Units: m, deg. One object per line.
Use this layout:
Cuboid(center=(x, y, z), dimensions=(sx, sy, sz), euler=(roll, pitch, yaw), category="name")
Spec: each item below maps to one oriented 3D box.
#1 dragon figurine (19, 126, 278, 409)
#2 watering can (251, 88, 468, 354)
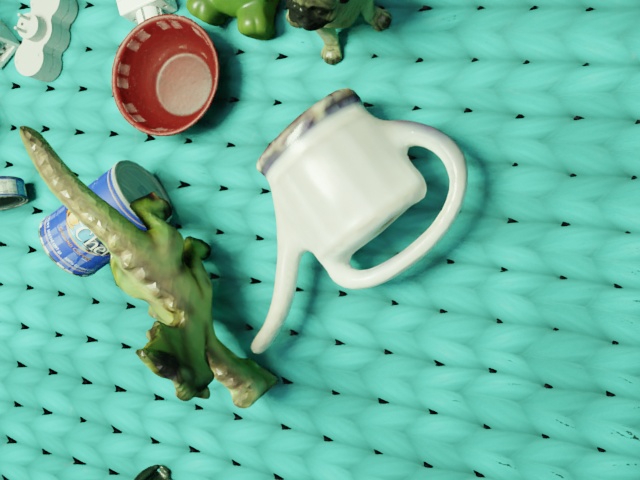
Cuboid(center=(-0.175, 0.065, 0.574), dimensions=(0.122, 0.403, 0.247), euler=(-40, 41, -1), category="dragon figurine")
Cuboid(center=(0.002, -0.031, 0.618), dimensions=(0.345, 0.104, 0.226), euler=(-37, 80, 12), category="watering can")
